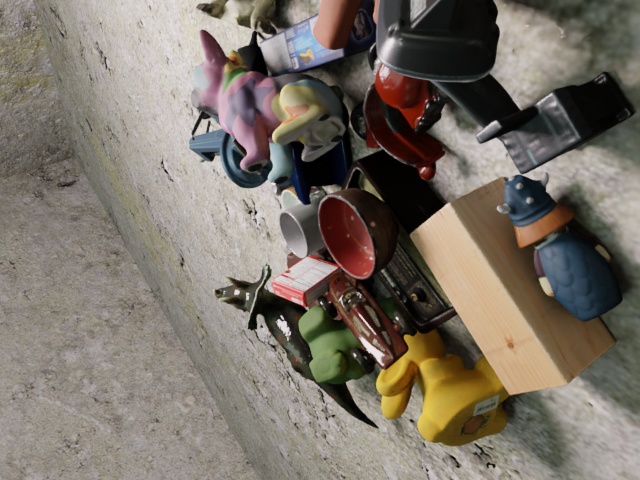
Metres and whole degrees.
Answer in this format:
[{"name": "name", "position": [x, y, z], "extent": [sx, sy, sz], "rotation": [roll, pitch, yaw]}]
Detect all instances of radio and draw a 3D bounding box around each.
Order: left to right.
[{"name": "radio", "position": [0.116, 0.003, 0.711], "extent": [0.230, 0.073, 0.131], "rotation": [56, 152, 16]}]

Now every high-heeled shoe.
[{"name": "high-heeled shoe", "position": [-0.155, -0.244, 0.914], "extent": [0.248, 0.086, 0.145], "rotation": [-43, 38, 46]}]

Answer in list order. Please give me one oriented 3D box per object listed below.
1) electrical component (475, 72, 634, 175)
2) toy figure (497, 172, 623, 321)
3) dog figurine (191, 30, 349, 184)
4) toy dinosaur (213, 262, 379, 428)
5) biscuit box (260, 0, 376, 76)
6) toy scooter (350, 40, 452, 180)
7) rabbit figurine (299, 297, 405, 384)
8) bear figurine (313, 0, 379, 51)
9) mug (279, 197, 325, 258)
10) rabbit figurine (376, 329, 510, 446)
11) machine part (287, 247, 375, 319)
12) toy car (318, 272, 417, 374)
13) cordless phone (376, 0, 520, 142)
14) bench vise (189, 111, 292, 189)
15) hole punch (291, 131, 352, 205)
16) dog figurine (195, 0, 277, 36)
[{"name": "electrical component", "position": [0.191, -0.092, 0.449], "extent": [0.048, 0.119, 0.075], "rotation": [62, 150, 6]}, {"name": "toy figure", "position": [0.229, 0.005, 0.525], "extent": [0.154, 0.064, 0.058], "rotation": [58, 161, 9]}, {"name": "dog figurine", "position": [-0.080, -0.199, 0.720], "extent": [0.191, 0.108, 0.219], "rotation": [-33, 73, 23]}, {"name": "toy dinosaur", "position": [-0.035, 0.189, 1.016], "extent": [0.405, 0.131, 0.192], "rotation": [43, -175, 24]}, {"name": "biscuit box", "position": [-0.006, -0.261, 0.715], "extent": [0.203, 0.063, 0.059], "rotation": [11, 121, 57]}, {"name": "toy scooter", "position": [0.102, -0.145, 0.611], "extent": [0.135, 0.075, 0.183], "rotation": [55, 155, 18]}, {"name": "rabbit figurine", "position": [0.079, 0.159, 0.843], "extent": [0.159, 0.170, 0.121], "rotation": [45, -160, -42]}, {"name": "bear figurine", "position": [0.009, -0.319, 0.582], "extent": [0.196, 0.120, 0.131], "rotation": [51, 154, 28]}, {"name": "mug", "position": [-0.002, -0.022, 0.865], "extent": [0.081, 0.107, 0.109], "rotation": [56, 156, 18]}, {"name": "rabbit figurine", "position": [0.158, 0.197, 0.750], "extent": [0.173, 0.162, 0.121], "rotation": [-118, 8, -47]}, {"name": "machine part", "position": [0.015, 0.074, 0.942], "extent": [0.180, 0.056, 0.179], "rotation": [32, 140, 31]}, {"name": "toy car", "position": [0.058, 0.100, 0.738], "extent": [0.053, 0.089, 0.202], "rotation": [51, -178, -29]}, {"name": "cordless phone", "position": [0.141, -0.177, 0.500], "extent": [0.184, 0.146, 0.089], "rotation": [32, 139, -31]}, {"name": "bench vise", "position": [-0.151, -0.166, 0.909], "extent": [0.241, 0.129, 0.223], "rotation": [3, 160, 43]}, {"name": "hole punch", "position": [-0.018, -0.125, 0.831], "extent": [0.116, 0.092, 0.142], "rotation": [32, 143, 53]}, {"name": "dog figurine", "position": [-0.095, -0.398, 0.754], "extent": [0.172, 0.121, 0.190], "rotation": [-125, 49, -64]}]
